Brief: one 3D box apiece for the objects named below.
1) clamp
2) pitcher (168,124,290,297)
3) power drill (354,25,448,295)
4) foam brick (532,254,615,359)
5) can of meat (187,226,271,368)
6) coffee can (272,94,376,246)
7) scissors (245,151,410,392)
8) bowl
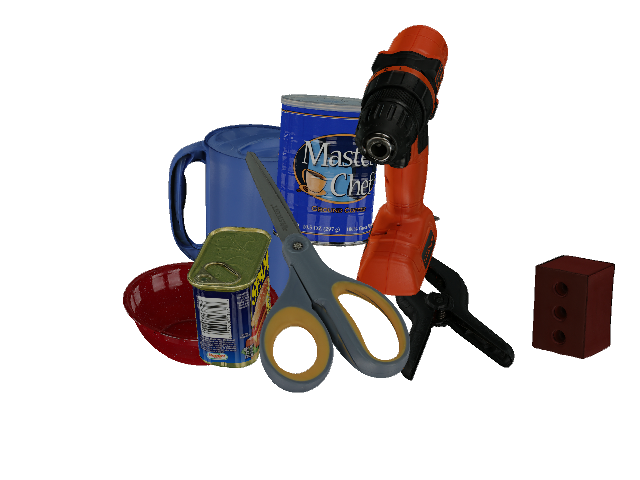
[{"bbox_3d":[0.136,0.078,1.139,0.120,0.171,0.039,4,-44,-9],"label":"clamp"},{"bbox_3d":[-0.089,-0.011,1.286,0.149,0.243,0.144,19,27,28],"label":"pitcher"},{"bbox_3d":[0.061,-0.053,0.825,0.057,0.188,0.184,10,35,12],"label":"power drill"},{"bbox_3d":[0.221,0.057,0.934,0.053,0.078,0.051,11,19,39],"label":"foam brick"},{"bbox_3d":[-0.075,0.049,0.921,0.057,0.084,0.102,3,29,8],"label":"can of meat"},{"bbox_3d":[0.007,-0.073,1.083,0.103,0.140,0.103,4,12,-1],"label":"coffee can"},{"bbox_3d":[-0.026,0.020,0.663,0.096,0.016,0.202,-29,54,-22],"label":"scissors"},{"bbox_3d":[-0.125,0.083,1.114,0.162,0.055,0.162,5,27,-3],"label":"bowl"}]
